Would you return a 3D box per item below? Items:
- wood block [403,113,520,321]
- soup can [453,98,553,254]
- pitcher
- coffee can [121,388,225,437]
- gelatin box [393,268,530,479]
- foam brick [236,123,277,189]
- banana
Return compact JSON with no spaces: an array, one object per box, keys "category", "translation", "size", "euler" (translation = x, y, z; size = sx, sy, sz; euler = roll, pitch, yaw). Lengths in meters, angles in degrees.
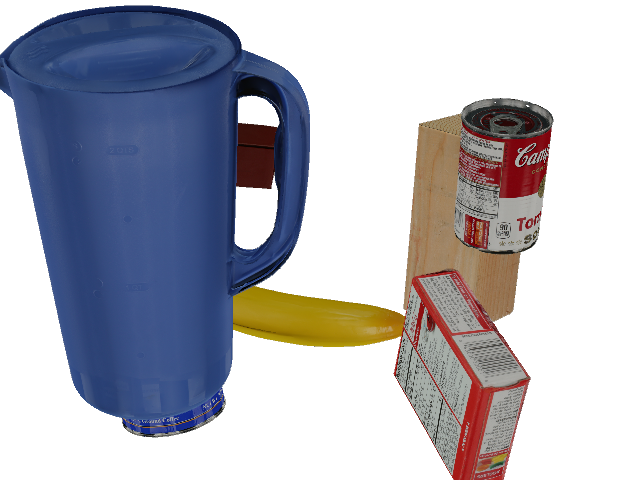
[{"category":"wood block","translation":[0.155,-0.020,1.123],"size":[0.090,0.206,0.090],"euler":[21,26,38]},{"category":"soup can","translation":[0.138,-0.049,0.816],"size":[0.068,0.102,0.068],"euler":[0,30,0]},{"category":"pitcher","translation":[-0.101,-0.012,0.656],"size":[0.144,0.243,0.149],"euler":[-24,39,-33]},{"category":"coffee can","translation":[-0.152,0.101,1.016],"size":[0.103,0.140,0.103],"euler":[-8,18,2]},{"category":"gelatin box","translation":[0.071,0.070,0.554],"size":[0.030,0.073,0.089],"euler":[-8,39,-17]},{"category":"foam brick","translation":[-0.086,-0.092,1.142],"size":[0.078,0.051,0.053],"euler":[5,31,-3]},{"category":"banana","translation":[-0.030,0.053,0.838],"size":[0.198,0.037,0.069],"euler":[13,29,34]}]
